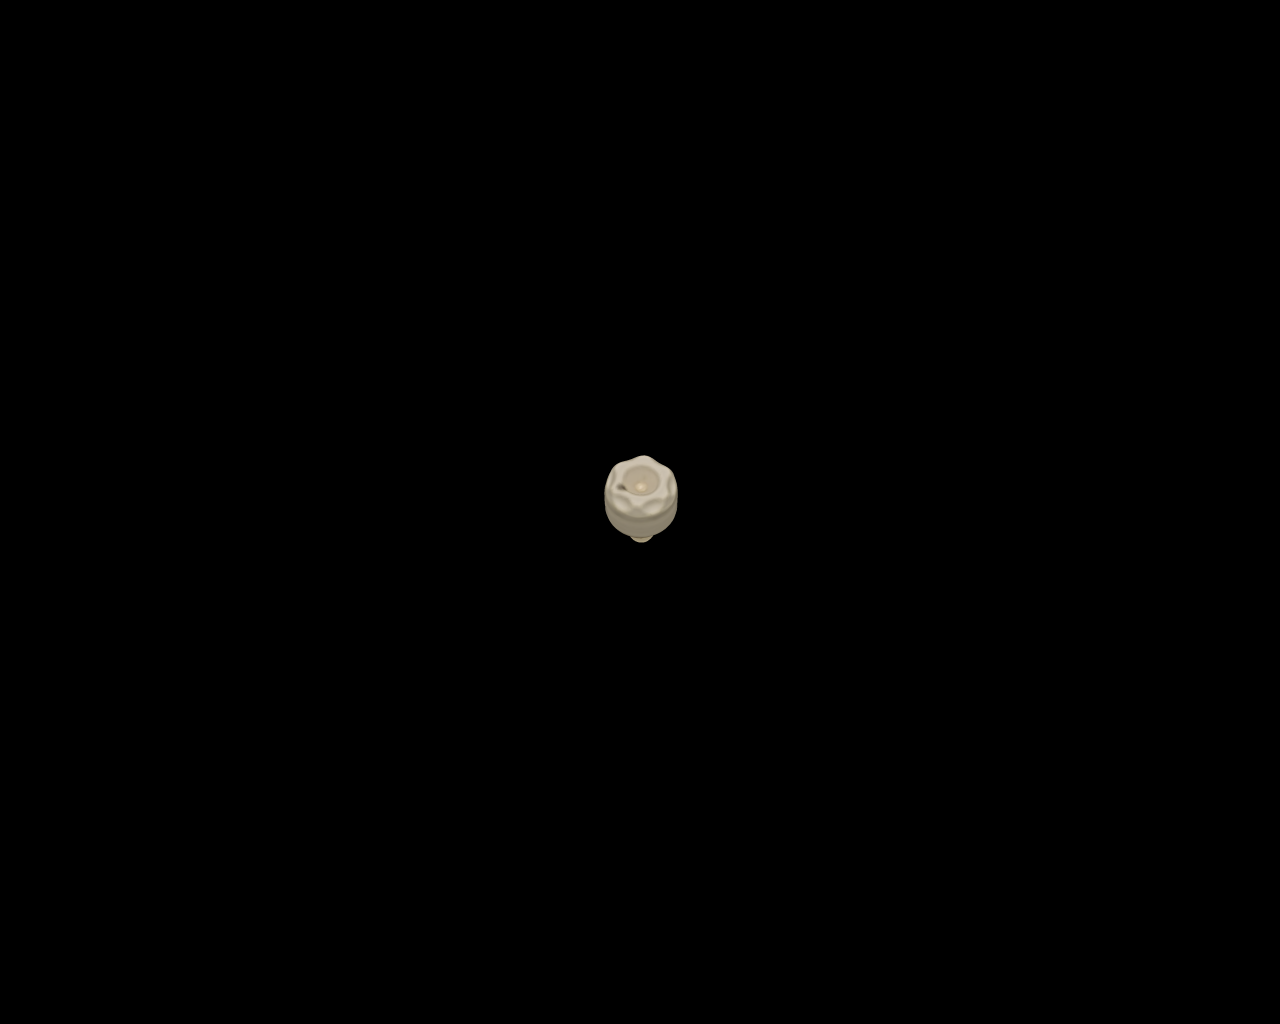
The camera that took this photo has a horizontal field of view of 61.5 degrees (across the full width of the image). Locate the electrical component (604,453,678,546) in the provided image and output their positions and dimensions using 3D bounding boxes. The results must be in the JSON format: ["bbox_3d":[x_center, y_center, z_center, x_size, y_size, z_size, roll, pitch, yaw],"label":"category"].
[{"bbox_3d":[0.001,-0.003,0.650,0.043,0.043,0.062,0,-33,0],"label":"electrical component"}]
